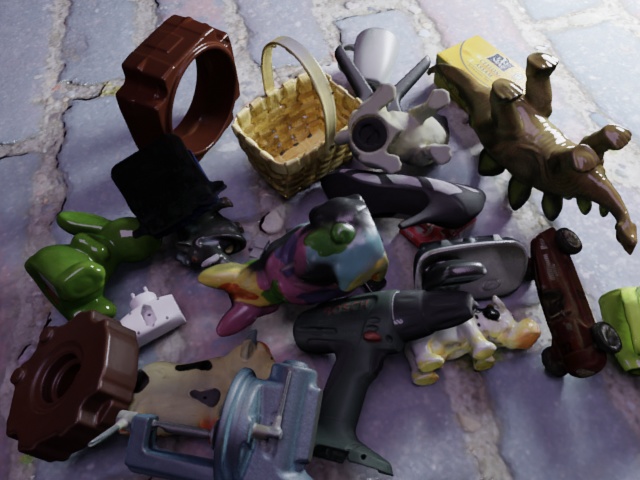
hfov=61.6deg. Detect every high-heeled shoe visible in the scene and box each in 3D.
[{"bbox_3d":[0.114,-0.074,0.787,0.145,0.086,0.249,-23,34,-24],"label":"high-heeled shoe"}]

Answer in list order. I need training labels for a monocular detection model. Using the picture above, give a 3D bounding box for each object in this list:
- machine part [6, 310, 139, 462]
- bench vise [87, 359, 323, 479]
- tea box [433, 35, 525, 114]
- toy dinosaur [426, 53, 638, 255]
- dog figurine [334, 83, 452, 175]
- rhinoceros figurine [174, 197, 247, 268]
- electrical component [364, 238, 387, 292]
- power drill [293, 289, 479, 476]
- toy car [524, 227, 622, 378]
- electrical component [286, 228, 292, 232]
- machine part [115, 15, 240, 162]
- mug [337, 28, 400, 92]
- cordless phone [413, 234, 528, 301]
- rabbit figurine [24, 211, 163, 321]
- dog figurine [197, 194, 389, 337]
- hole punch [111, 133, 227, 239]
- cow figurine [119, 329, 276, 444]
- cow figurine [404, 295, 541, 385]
[{"bbox_3d":[-0.298,0.171,0.646,0.179,0.056,0.179,-18,51,23],"label":"machine part"},{"bbox_3d":[-0.097,0.225,0.540,0.241,0.128,0.223,7,82,9],"label":"bench vise"},{"bbox_3d":[0.286,-0.270,0.929,0.098,0.068,0.170,-30,58,-14],"label":"tea box"},{"bbox_3d":[0.283,-0.155,0.772,0.105,0.198,0.472,-21,57,-8],"label":"toy dinosaur"},{"bbox_3d":[0.115,-0.150,0.808,0.172,0.190,0.121,9,93,6],"label":"dog figurine"},{"bbox_3d":[-0.173,-0.014,0.789,0.112,0.073,0.190,-35,60,-19],"label":"rhinoceros figurine"},{"bbox_3d":[0.047,0.018,0.750,0.075,0.047,0.119,-30,72,-20],"label":"electrical component"},{"bbox_3d":[0.059,0.153,0.617,0.232,0.086,0.207,-5,65,34],"label":"power drill"},{"bbox_3d":[0.304,0.073,0.680,0.053,0.089,0.202,12,54,-24],"label":"toy car"},{"bbox_3d":[-0.002,-0.002,0.799,0.094,0.021,0.063,-9,55,-2],"label":"electrical component"},{"bbox_3d":[-0.216,-0.232,0.863,0.087,0.201,0.201,23,60,14],"label":"machine part"},{"bbox_3d":[0.085,-0.317,0.970,0.110,0.080,0.107,9,66,3],"label":"mug"},{"bbox_3d":[0.194,0.033,0.659,0.147,0.184,0.088,-6,84,0],"label":"cordless phone"},{"bbox_3d":[-0.311,0.026,0.766,0.159,0.121,0.170,27,49,31],"label":"rabbit figurine"},{"bbox_3d":[-0.038,0.038,0.647,0.219,0.191,0.108,-23,84,-4],"label":"dog figurine"},{"bbox_3d":[-0.211,-0.071,0.756,0.142,0.092,0.115,-31,87,-6],"label":"hole punch"},{"bbox_3d":[-0.133,0.179,0.654,0.195,0.085,0.127,-3,62,4],"label":"cow figurine"},{"bbox_3d":[0.185,0.114,0.681,0.167,0.068,0.098,-14,52,-4],"label":"cow figurine"}]
